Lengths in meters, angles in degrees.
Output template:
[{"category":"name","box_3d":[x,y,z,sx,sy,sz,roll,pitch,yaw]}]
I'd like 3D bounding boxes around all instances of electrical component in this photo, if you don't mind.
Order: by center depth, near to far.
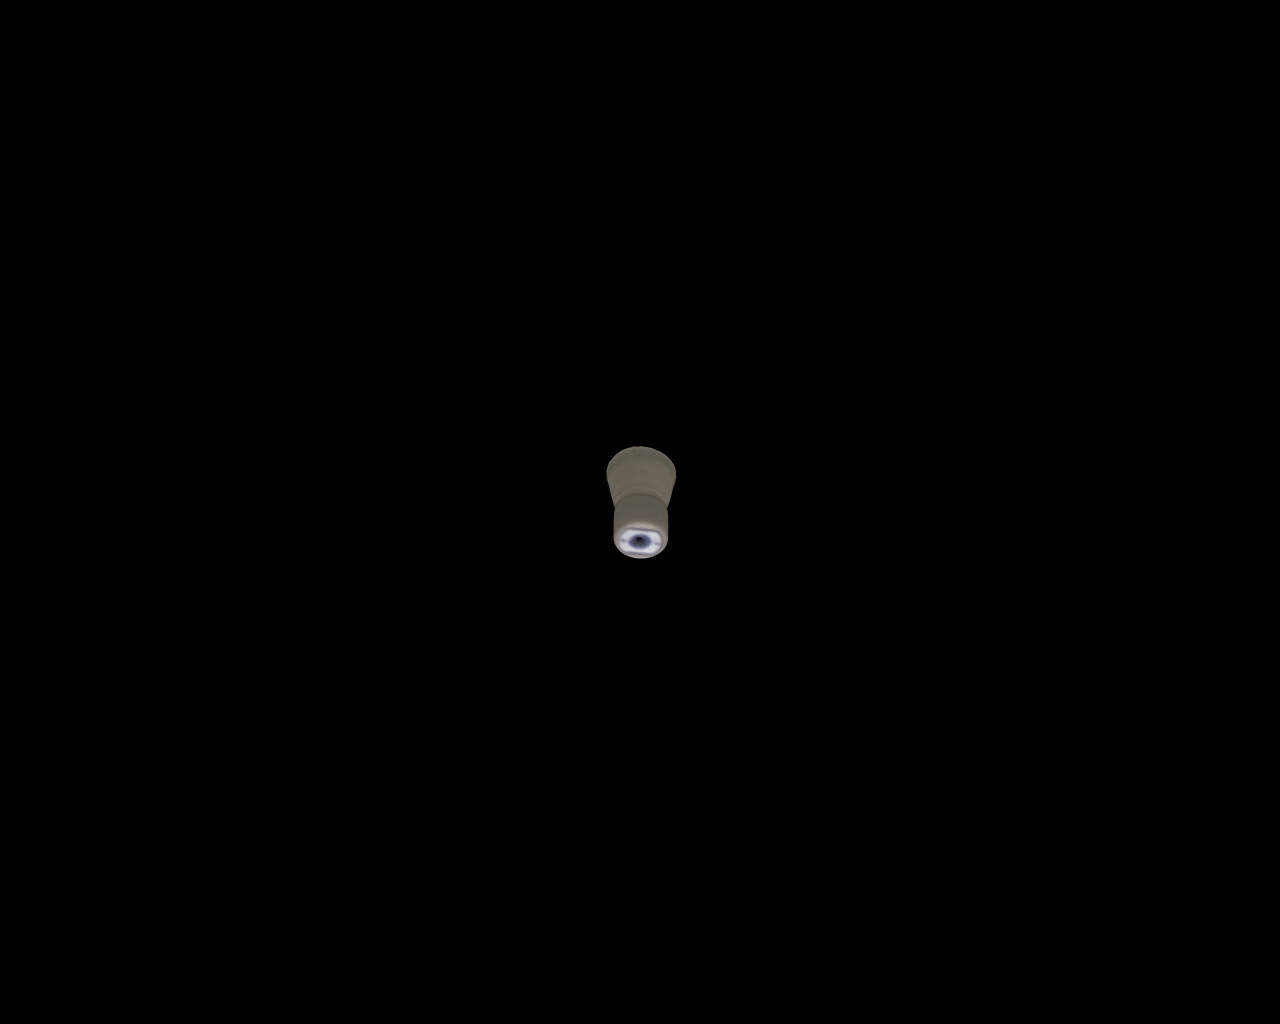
[{"category":"electrical component","box_3d":[0.001,-0.003,0.650,0.044,0.044,0.065,0,44,0]}]
